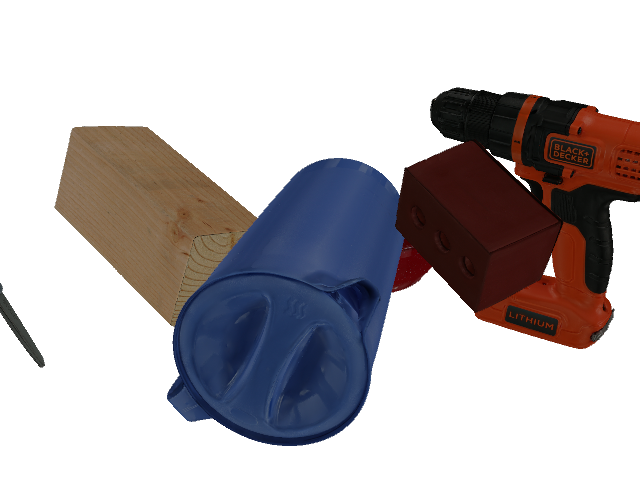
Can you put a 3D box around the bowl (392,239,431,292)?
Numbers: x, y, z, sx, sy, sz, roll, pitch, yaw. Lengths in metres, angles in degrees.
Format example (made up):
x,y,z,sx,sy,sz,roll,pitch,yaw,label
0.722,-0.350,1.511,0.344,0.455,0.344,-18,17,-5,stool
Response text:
x,y,z,sx,sy,sz,roll,pitch,yaw,label
0.049,0.011,1.012,0.162,0.055,0.162,-7,18,2,bowl

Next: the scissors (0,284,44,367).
x,y,z,sx,sy,sz,roll,pitch,yaw,label
-0.332,0.030,1.085,0.016,0.201,0.096,-26,27,23,scissors

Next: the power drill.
x,y,z,sx,sy,sz,roll,pitch,yaw,label
0.165,-0.019,0.818,0.185,0.188,0.057,17,34,26,power drill

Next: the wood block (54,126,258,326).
x,y,z,sx,sy,sz,roll,pitch,yaw,label
-0.148,-0.020,0.977,0.090,0.091,0.206,-6,34,-44,wood block

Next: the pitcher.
x,y,z,sx,sy,sz,roll,pitch,yaw,label
-0.015,0.035,0.792,0.149,0.145,0.242,9,27,10,pitcher

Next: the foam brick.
x,y,z,sx,sy,sz,roll,pitch,yaw,label
0.087,-0.009,0.604,0.051,0.053,0.078,-24,54,-25,foam brick
